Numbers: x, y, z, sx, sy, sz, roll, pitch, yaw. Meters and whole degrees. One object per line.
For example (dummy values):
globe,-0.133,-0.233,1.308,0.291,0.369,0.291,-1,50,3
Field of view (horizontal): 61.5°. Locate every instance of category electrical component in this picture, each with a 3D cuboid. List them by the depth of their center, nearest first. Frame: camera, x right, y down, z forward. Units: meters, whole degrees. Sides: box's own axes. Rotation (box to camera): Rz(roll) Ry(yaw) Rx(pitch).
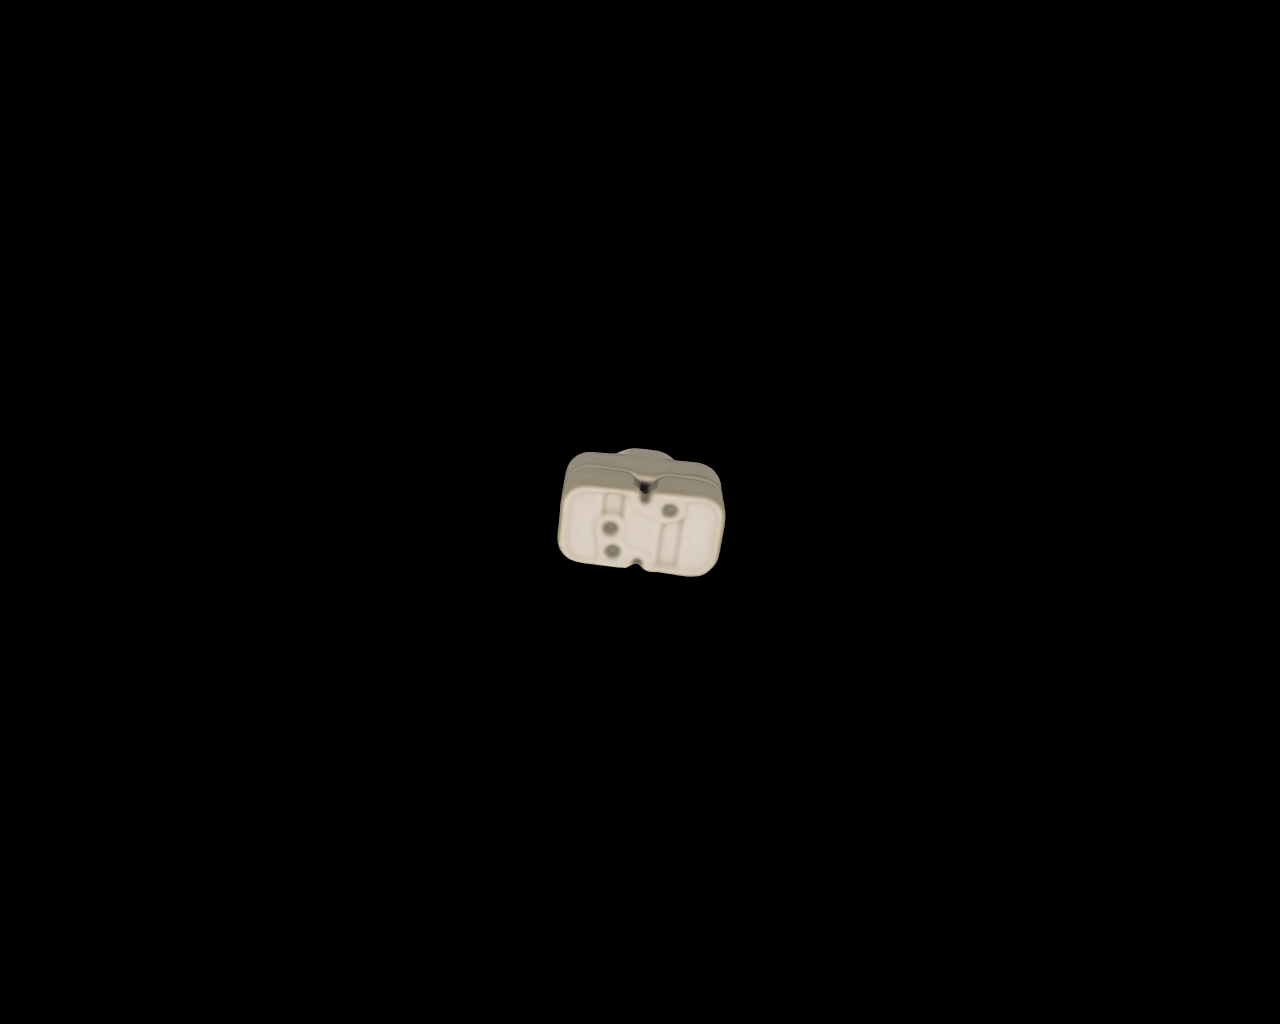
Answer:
electrical component,0.001,-0.003,0.650,0.095,0.053,0.059,6,27,-3
